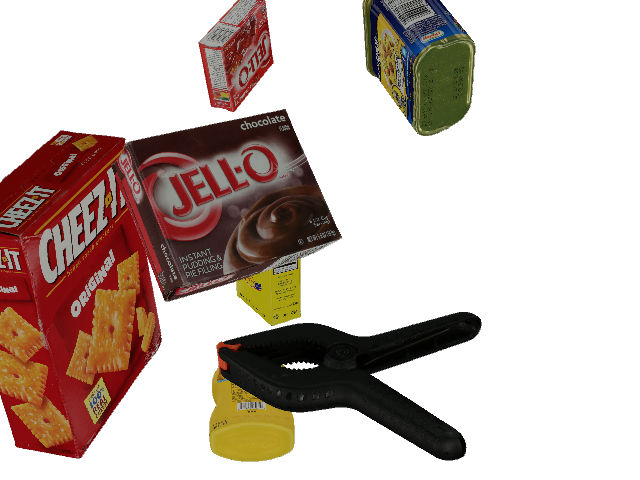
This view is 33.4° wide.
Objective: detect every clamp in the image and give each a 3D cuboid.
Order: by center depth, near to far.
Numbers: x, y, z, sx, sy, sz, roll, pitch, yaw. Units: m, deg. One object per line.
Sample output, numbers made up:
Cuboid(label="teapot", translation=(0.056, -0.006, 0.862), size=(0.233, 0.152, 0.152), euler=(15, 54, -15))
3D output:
Cuboid(label="clamp", translation=(0.025, 0.096, 0.833), size=(0.210, 0.036, 0.164), euler=(8, 31, 17))

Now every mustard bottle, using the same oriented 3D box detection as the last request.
Cuboid(label="mustard bottle", translation=(-0.082, 0.182, 1.271), size=(0.096, 0.058, 0.191), euler=(-3, 27, -2))

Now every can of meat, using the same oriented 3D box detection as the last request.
Cuboid(label="can of meat", translation=(0.078, -0.145, 0.840), size=(0.057, 0.084, 0.102), euler=(-23, -35, -11))

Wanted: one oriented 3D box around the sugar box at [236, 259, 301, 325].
Cuboid(label="sugar box", translation=(-0.061, -0.004, 1.186), size=(0.048, 0.176, 0.093), euler=(-16, 28, -26))

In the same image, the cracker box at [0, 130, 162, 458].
Cuboid(label="cracker box", translation=(-0.203, 0.042, 0.872), size=(0.072, 0.214, 0.164), euler=(7, 33, 17))

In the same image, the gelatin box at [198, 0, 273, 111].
Cuboid(label="gelatin box", translation=(-0.078, -0.179, 1.019), size=(0.030, 0.073, 0.089), euler=(14, 47, 21))

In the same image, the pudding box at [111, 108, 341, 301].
Cuboid(label="pudding box", translation=(-0.055, -0.023, 0.631), size=(0.113, 0.090, 0.039), euler=(-17, -11, -35))

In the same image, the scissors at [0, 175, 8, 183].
Cuboid(label="scissors", translation=(-0.287, 0.013, 1.108), size=(0.016, 0.201, 0.096), euler=(-26, 25, 26))
